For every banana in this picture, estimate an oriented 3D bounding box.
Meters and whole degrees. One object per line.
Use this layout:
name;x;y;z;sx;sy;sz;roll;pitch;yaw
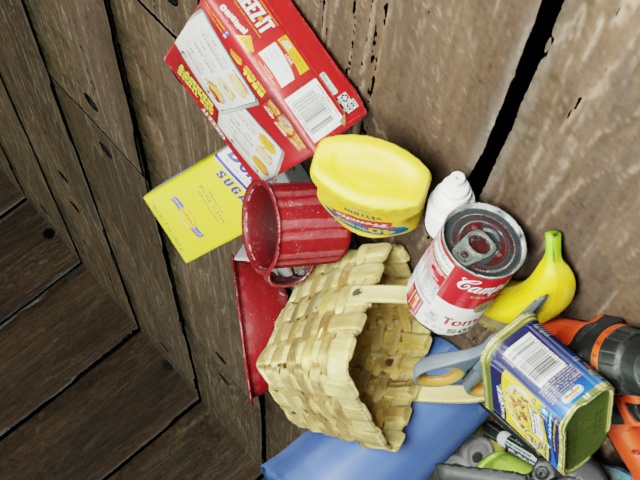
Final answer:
banana;0.161;0.038;0.886;0.198;0.037;0.069;155;106;-69

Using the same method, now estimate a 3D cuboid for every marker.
marker;0.217;0.225;1.146;0.121;0.020;0.020;26;150;54

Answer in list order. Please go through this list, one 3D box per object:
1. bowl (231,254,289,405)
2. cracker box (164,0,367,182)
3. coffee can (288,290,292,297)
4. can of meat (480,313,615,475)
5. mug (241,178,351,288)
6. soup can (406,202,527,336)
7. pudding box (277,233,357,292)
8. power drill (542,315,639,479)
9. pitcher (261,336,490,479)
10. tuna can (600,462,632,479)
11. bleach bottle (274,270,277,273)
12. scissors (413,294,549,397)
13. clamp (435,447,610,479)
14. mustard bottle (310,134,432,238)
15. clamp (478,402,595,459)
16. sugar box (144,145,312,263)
bowl;-0.059;0.091;1.136;0.162;0.055;0.162;172;90;-86
cracker box;-0.056;-0.147;0.993;0.164;0.072;0.214;54;164;-6
coffee can;0.008;0.116;1.230;0.103;0.102;0.140;26;125;54
can of meat;0.171;0.117;0.801;0.084;0.057;0.102;44;161;35
mug;-0.024;-0.005;1.037;0.093;0.081;0.117;49;136;51
soup can;0.114;0.025;0.852;0.068;0.068;0.102;46;149;15
pudding box;-0.007;0.001;1.138;0.039;0.090;0.113;39;160;32
power drill;0.257;0.142;0.817;0.187;0.057;0.185;58;166;-12
pitcher;0.062;0.215;1.136;0.149;0.242;0.145;39;160;34
tuna can;0.263;0.241;0.960;0.086;0.033;0.086;30;146;23
bleach bottle;0.005;0.115;1.357;0.250;0.102;0.068;57;180;-39
scissors;0.128;0.090;0.886;0.202;0.096;0.016;85;-175;-61
clamp;0.186;0.211;0.934;0.172;0.120;0.039;47;-175;35
mustard bottle;0.044;-0.039;0.934;0.096;0.058;0.191;16;172;5
clamp;0.248;0.219;1.027;0.210;0.036;0.165;53;160;-4
sugar box;-0.101;-0.051;1.168;0.177;0.048;0.093;-27;102;33
